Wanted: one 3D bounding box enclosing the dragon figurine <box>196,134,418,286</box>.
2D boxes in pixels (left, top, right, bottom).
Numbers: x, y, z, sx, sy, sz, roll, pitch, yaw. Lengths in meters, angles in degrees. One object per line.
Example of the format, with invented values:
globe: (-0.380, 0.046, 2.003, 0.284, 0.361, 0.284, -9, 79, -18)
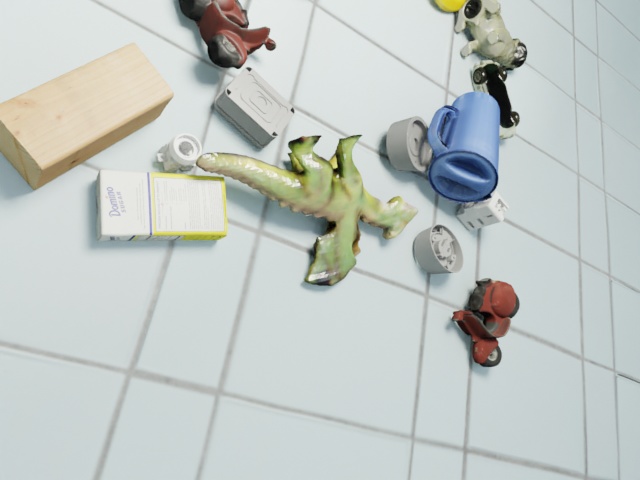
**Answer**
dragon figurine: (0.003, -0.043, 0.852, 0.413, 0.121, 0.243, -12, 91, -34)
